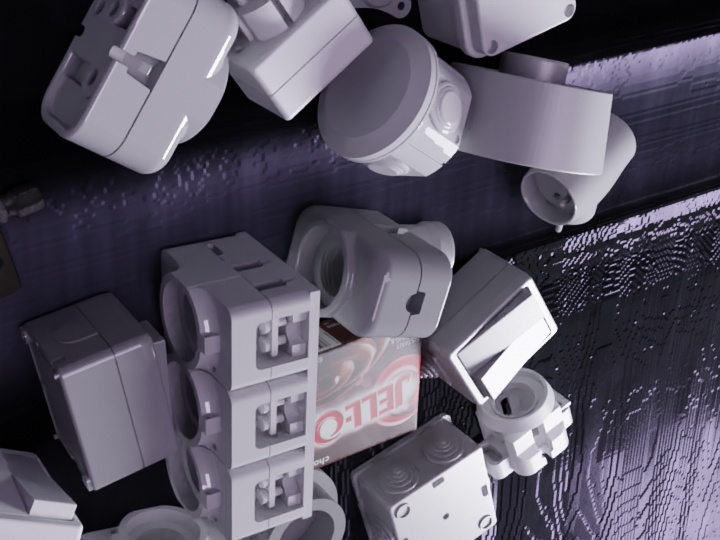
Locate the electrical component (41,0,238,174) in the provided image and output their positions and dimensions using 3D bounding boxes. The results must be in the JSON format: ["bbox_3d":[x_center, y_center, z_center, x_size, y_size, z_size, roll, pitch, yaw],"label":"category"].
[{"bbox_3d":[-0.106,-0.100,0.533,0.059,0.054,0.095,25,97,-41],"label":"electrical component"}]

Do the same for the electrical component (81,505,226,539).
[{"bbox_3d":[-0.150,0.201,0.621,0.186,0.105,0.060,-5,115,-34],"label":"electrical component"}]

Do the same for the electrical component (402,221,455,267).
[{"bbox_3d":[0.031,-0.012,0.687,0.046,0.040,0.040,0,113,-31],"label":"electrical component"}]

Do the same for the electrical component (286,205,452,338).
[{"bbox_3d":[0.000,0.000,0.633,0.059,0.095,0.053,3,111,-37],"label":"electrical component"}]

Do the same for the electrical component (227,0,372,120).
[{"bbox_3d":[-0.045,-0.132,0.565,0.066,0.047,0.076,-45,131,-8],"label":"electrical component"}]

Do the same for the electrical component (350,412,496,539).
[{"bbox_3d":[0.049,0.167,0.786,0.100,0.048,0.099,-30,127,-21],"label":"electrical component"}]

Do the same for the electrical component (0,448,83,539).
[{"bbox_3d":[-0.191,0.134,0.564,0.062,0.096,0.061,19,100,-41],"label":"electrical component"}]

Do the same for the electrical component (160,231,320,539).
[{"bbox_3d":[-0.074,0.067,0.617,0.062,0.089,0.150,-13,120,-30],"label":"electrical component"}]

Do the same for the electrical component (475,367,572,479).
[{"bbox_3d":[0.119,0.110,0.801,0.078,0.058,0.057,-35,131,-16],"label":"electrical component"}]

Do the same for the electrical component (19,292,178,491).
[{"bbox_3d":[-0.138,0.069,0.592,0.061,0.062,0.096,-23,124,-25],"label":"electrical component"}]

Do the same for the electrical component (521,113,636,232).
[{"bbox_3d":[0.148,-0.058,0.741,0.077,0.043,0.079,-43,153,-29],"label":"electrical component"}]

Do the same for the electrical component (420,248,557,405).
[{"bbox_3d":[0.081,0.045,0.737,0.096,0.061,0.061,-43,130,-10],"label":"electrical component"}]

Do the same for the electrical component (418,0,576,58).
[{"bbox_3d":[0.075,-0.188,0.615,0.078,0.057,0.113,-28,127,-21],"label":"electrical component"}]

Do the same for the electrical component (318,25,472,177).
[{"bbox_3d":[0.020,-0.093,0.611,0.051,0.080,0.080,25,97,-46],"label":"electrical component"}]

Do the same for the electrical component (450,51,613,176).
[{"bbox_3d":[0.100,-0.099,0.650,0.108,0.108,0.060,2,105,-36],"label":"electrical component"}]
